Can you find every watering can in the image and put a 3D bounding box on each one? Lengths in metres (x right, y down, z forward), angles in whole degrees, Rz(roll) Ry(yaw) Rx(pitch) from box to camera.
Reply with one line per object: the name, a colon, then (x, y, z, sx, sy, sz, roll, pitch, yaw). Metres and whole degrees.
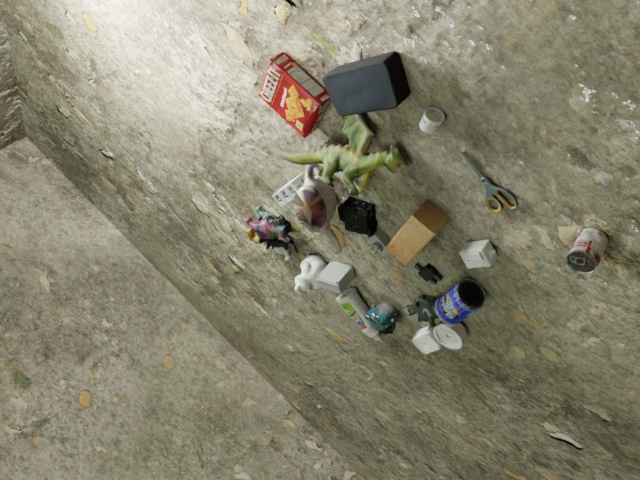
watering can: (0.005, -0.086, 1.713, 0.103, 0.227, 0.344, -11, 104, 20)

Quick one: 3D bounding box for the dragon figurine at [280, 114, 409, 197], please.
dragon figurine: (0.069, -0.278, 1.550, 0.413, 0.123, 0.239, 28, 109, 20)

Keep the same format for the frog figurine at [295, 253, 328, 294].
frog figurine: (-0.038, 0.142, 2.056, 0.123, 0.162, 0.135, 5, 128, 42)
